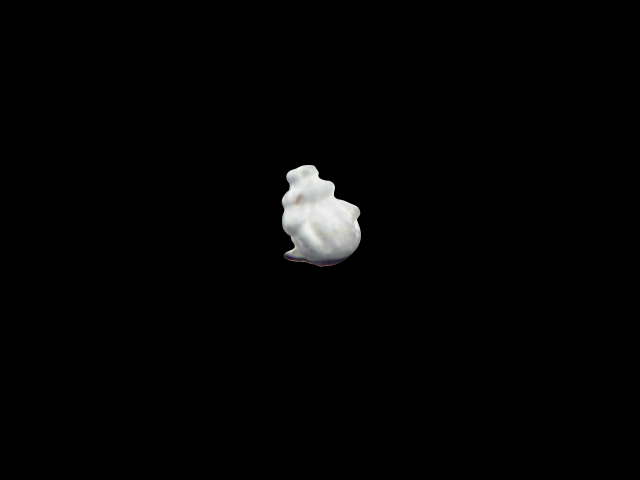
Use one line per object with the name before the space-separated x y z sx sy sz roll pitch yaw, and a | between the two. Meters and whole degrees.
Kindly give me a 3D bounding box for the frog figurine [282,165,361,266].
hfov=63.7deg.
frog figurine | 0.003 -0.043 0.850 0.138 0.157 0.124 -6 18 -19
